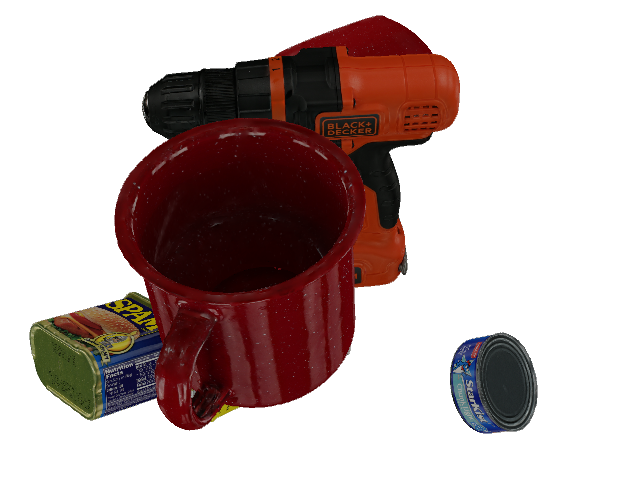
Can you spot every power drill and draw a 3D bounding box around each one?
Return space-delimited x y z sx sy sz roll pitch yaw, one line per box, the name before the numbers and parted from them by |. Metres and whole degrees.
power drill | -0.011 -0.040 0.674 0.184 0.057 0.188 -2 -36 -1

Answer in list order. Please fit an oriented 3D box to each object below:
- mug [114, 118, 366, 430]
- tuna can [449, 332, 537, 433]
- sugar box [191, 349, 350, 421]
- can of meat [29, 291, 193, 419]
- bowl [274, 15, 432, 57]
mug | -0.031 0.021 0.414 0.093 0.117 0.081 12 -39 14
tuna can | 0.151 0.125 0.934 0.085 0.086 0.034 0 -12 -46
sugar box | -0.062 0.095 0.955 0.093 0.048 0.175 26 35 36
can of meat | -0.149 0.082 0.765 0.083 0.057 0.102 -15 23 -38
bowl | 0.016 -0.137 0.850 0.162 0.055 0.162 -20 7 2
